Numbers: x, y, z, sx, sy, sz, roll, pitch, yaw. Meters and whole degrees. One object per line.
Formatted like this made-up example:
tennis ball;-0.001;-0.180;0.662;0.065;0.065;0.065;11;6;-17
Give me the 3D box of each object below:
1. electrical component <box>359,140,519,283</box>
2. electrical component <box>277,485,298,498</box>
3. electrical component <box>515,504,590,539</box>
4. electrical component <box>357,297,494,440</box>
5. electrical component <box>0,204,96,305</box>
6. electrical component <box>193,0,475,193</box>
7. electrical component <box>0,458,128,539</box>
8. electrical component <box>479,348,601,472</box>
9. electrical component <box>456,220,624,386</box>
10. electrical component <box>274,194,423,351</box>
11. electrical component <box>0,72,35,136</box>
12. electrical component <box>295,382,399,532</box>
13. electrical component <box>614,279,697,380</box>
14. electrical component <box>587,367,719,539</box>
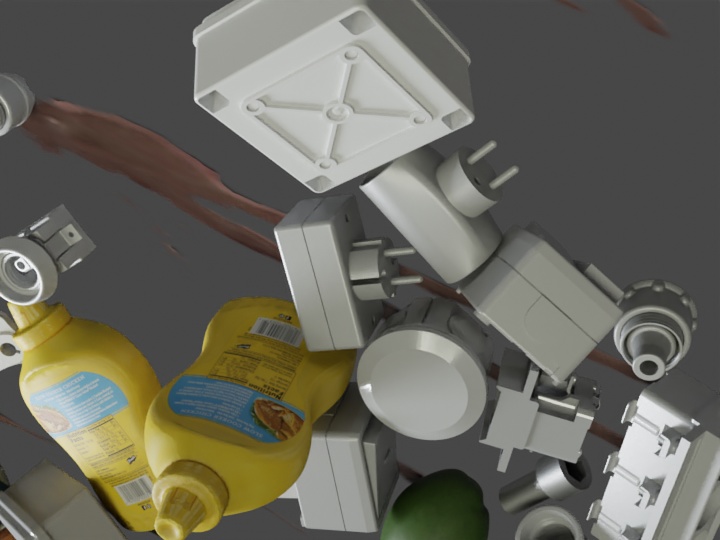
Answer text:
electrical component;0.053;-0.043;0.608;0.079;0.043;0.077;-36;103;31
electrical component;-0.071;0.112;0.736;0.066;0.047;0.076;-3;118;20
electrical component;0.133;0.183;0.702;0.044;0.044;0.065;-12;148;24
electrical component;0.042;0.061;0.667;0.080;0.051;0.080;8;121;14
electrical component;-0.213;-0.008;0.709;0.066;0.055;0.048;-27;107;29
electrical component;-0.013;-0.103;0.560;0.109;0.056;0.109;-23;143;28
electrical component;-0.212;0.206;0.803;0.109;0.056;0.108;7;132;58
electrical component;0.112;0.086;0.664;0.064;0.042;0.081;17;123;7
electrical component;0.100;0.013;0.604;0.062;0.096;0.061;41;95;-8
electrical component;0.000;0.000;0.645;0.076;0.047;0.083;-6;113;21
electrical component;-0.228;-0.097;0.659;0.035;0.061;0.035;8;121;14
electrical component;-0.007;0.129;0.716;0.061;0.061;0.096;-1;119;18
electrical component;0.165;0.038;0.606;0.048;0.062;0.048;8;121;14
electrical component;0.186;0.125;0.645;0.063;0.079;0.121;34;129;33
